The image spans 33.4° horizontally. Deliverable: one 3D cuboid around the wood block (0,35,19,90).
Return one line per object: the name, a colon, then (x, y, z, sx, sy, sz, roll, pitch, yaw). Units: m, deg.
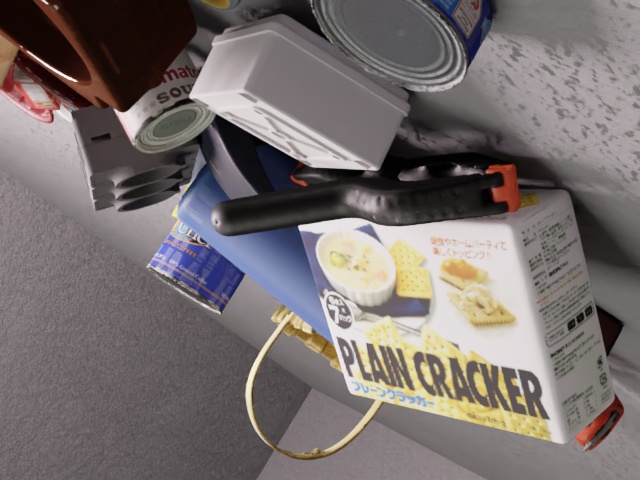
wood block: (-0.300, -0.154, 0.855, 0.090, 0.091, 0.206, 15, 150, -24)

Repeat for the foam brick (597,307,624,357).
foam brick: (0.210, 0.082, 0.906, 0.051, 0.053, 0.078, 33, 168, -4)

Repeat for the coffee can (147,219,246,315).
coffee can: (-0.119, 0.000, 1.232, 0.103, 0.140, 0.103, 31, 169, 6)

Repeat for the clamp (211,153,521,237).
clamp: (0.050, -0.039, 0.731, 0.210, 0.164, 0.036, 0, 110, 39)

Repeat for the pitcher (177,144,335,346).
pitcher: (-0.007, 0.001, 0.999, 0.243, 0.145, 0.149, 37, 157, -5)

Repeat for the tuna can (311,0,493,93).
tuna can: (0.041, -0.113, 0.525, 0.086, 0.033, 0.086, 27, 161, 10)

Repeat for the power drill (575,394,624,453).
power drill: (0.185, 0.112, 1.012, 0.187, 0.057, 0.184, 28, -161, -19)

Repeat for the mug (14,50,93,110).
mug: (-0.200, -0.160, 0.893, 0.093, 0.081, 0.117, 37, 168, -26)

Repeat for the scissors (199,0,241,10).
scissors: (-0.034, -0.150, 0.645, 0.202, 0.016, 0.096, 28, 170, 20)

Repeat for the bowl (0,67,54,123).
bowl: (-0.317, -0.196, 1.096, 0.162, 0.055, 0.162, 38, 163, 13)

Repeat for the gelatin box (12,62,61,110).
gelatin box: (-0.253, -0.173, 0.975, 0.030, 0.089, 0.073, 4, 167, 0)

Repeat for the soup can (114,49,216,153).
soup can: (-0.127, -0.123, 0.777, 0.102, 0.068, 0.068, 61, 176, 14)

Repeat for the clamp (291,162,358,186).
clamp: (0.051, -0.029, 0.895, 0.172, 0.039, 0.120, 26, 163, 43)

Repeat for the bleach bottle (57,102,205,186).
bleach bottle: (-0.214, -0.131, 1.129, 0.251, 0.068, 0.102, 23, 164, 49)

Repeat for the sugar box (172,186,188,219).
sugar box: (-0.059, -0.002, 1.104, 0.176, 0.048, 0.093, 29, 169, -17)
